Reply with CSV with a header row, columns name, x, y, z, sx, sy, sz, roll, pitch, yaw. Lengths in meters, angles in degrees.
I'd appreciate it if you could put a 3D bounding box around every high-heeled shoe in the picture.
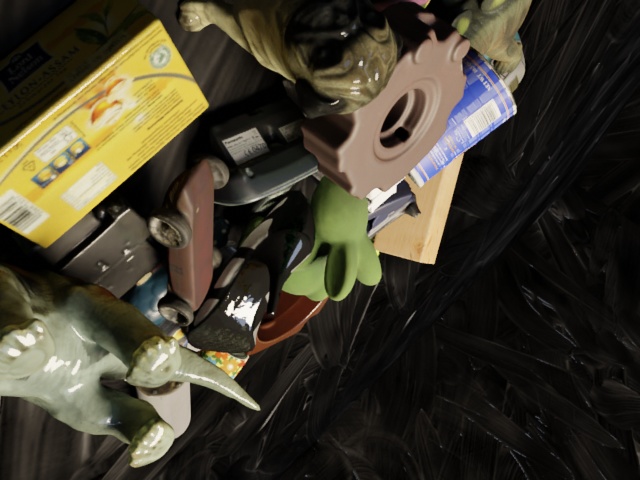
name,x,y,z,sx,sy,sz,roll,pitch,yaw
high-heeled shoe,-0.088,0.044,0.625,0.086,0.145,0.249,23,148,-27

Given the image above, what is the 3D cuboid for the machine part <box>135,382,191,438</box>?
name,x,y,z,sx,sy,sz,roll,pitch,yaw
machine part,-0.231,0.231,0.798,0.079,0.079,0.243,-32,152,-34

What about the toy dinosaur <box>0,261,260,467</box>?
name,x,y,z,sx,sy,sz,roll,pitch,yaw
toy dinosaur,-0.207,0.061,0.372,0.131,0.192,0.404,-51,148,-5

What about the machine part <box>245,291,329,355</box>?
name,x,y,z,sx,sy,sz,roll,pitch,yaw
machine part,-0.058,0.068,0.832,0.201,0.087,0.201,-17,141,-52

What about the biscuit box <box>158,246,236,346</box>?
name,x,y,z,sx,sy,sz,roll,pitch,yaw
biscuit box,-0.176,0.087,0.679,0.202,0.063,0.059,-44,159,-7

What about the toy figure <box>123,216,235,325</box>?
name,x,y,z,sx,sy,sz,roll,pitch,yaw
toy figure,-0.164,0.030,0.617,0.154,0.058,0.064,-51,164,-6

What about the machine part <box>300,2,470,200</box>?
name,x,y,z,sx,sy,sz,roll,pitch,yaw
machine part,0.064,-0.120,0.497,0.179,0.056,0.179,-35,151,-23

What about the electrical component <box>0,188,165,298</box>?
name,x,y,z,sx,sy,sz,roll,pitch,yaw
electrical component,-0.212,0.007,0.489,0.115,0.058,0.134,-46,158,-9

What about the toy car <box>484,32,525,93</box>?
name,x,y,z,sx,sy,sz,roll,pitch,yaw
toy car,0.264,-0.267,0.843,0.161,0.103,0.109,-52,156,6

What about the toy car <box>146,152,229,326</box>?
name,x,y,z,sx,sy,sz,roll,pitch,yaw
toy car,-0.126,0.002,0.506,0.202,0.053,0.089,104,9,-53

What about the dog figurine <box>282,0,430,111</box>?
name,x,y,z,sx,sy,sz,roll,pitch,yaw
dog figurine,0.065,-0.216,0.564,0.219,0.109,0.191,-47,157,-8

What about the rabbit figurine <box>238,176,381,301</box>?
name,x,y,z,sx,sy,sz,roll,pitch,yaw
rabbit figurine,-0.001,-0.002,0.642,0.121,0.159,0.170,-20,161,-41

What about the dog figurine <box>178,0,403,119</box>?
name,x,y,z,sx,sy,sz,roll,pitch,yaw
dog figurine,0.006,-0.174,0.410,0.172,0.191,0.121,-37,156,-28

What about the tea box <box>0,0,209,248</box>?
name,x,y,z,sx,sy,sz,roll,pitch,yaw
tea box,-0.175,-0.087,0.384,0.169,0.068,0.098,-44,158,-11

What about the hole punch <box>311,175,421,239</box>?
name,x,y,z,sx,sy,sz,roll,pitch,yaw
hole punch,0.061,-0.072,0.768,0.116,0.142,0.092,-38,154,6

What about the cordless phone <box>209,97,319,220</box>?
name,x,y,z,sx,sy,sz,roll,pitch,yaw
cordless phone,-0.079,-0.061,0.608,0.146,0.089,0.184,-32,172,-34

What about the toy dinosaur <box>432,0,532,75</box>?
name,x,y,z,sx,sy,sz,roll,pitch,yaw
toy dinosaur,0.212,-0.292,0.700,0.471,0.105,0.198,-49,158,5
